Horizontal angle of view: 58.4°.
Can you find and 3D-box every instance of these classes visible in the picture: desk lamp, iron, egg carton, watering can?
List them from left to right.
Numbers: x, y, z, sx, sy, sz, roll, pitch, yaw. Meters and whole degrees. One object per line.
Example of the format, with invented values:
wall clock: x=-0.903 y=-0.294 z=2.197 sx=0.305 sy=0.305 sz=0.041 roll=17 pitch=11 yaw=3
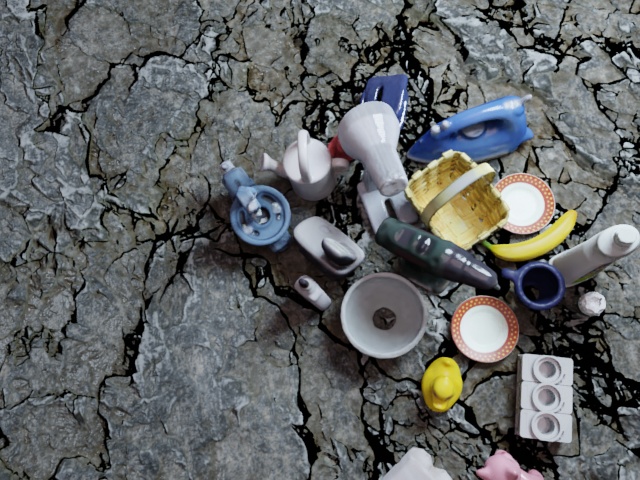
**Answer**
watering can: x=-0.032 y=-0.152 z=1.157 sx=0.173 sy=0.194 sz=0.101 roll=-22 pitch=75 yaw=2
desk lamp: x=0.121 y=-0.140 z=1.125 sx=0.118 sy=0.214 sz=0.203 roll=-21 pitch=75 yaw=2
egg carton: x=0.165 y=0.466 z=1.053 sx=0.107 sy=0.069 sz=0.150 roll=43 pitch=85 yaw=14
iron: x=0.302 y=-0.228 z=1.162 sx=0.258 sy=0.141 sz=0.118 roll=-16 pitch=75 yaw=3

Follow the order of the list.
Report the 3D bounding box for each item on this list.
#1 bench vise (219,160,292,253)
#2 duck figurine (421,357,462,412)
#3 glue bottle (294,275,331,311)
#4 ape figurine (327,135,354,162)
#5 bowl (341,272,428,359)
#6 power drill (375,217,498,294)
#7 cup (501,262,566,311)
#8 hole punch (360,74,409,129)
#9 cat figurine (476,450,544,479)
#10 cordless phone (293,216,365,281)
bench vise: x=-0.151 y=-0.074 z=1.139 sx=0.207 sy=0.220 sz=0.121 roll=35 pitch=83 yaw=13
duck figurine: x=0.232 y=0.274 z=1.081 sx=0.077 sy=0.086 sz=0.104 roll=14 pitch=79 yaw=10
glue bottle: x=-0.020 y=0.095 z=1.108 sx=0.078 sy=0.173 sz=0.037 roll=40 pitch=85 yaw=14
ape figurine: x=0.052 y=-0.200 z=1.211 sx=0.077 sy=0.092 sz=0.076 roll=15 pitch=79 yaw=10
bowl: x=0.125 y=0.151 z=1.129 sx=0.167 sy=0.075 sz=0.167 roll=-2 pitch=77 yaw=7
power drill: x=0.213 y=0.040 z=1.075 sx=0.229 sy=0.208 sz=0.076 roll=28 pitch=82 yaw=12
cup: x=0.398 y=0.089 z=1.100 sx=0.117 sy=0.095 sz=0.092 roll=21 pitch=80 yaw=11
hole punch: x=0.135 y=-0.295 z=1.223 sx=0.101 sy=0.091 sz=0.109 roll=9 pitch=78 yaw=9
cat figurine: x=0.342 y=0.423 z=1.017 sx=0.127 sy=0.118 sz=0.067 roll=28 pitch=82 yaw=12
cordless phone: x=0.010 y=0.004 z=1.120 sx=0.147 sy=0.185 sz=0.094 roll=37 pitch=84 yaw=14
